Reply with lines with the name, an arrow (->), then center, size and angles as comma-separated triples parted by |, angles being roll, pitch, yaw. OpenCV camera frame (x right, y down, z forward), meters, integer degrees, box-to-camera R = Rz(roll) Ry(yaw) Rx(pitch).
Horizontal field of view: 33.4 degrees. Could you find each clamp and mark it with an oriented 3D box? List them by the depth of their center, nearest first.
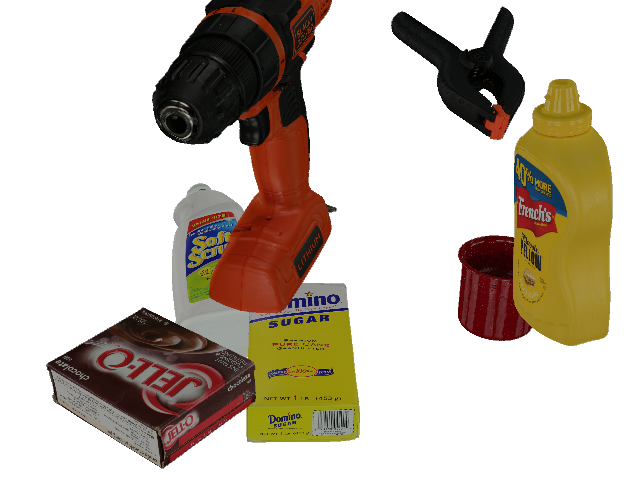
clamp -> 0.130, -0.161, 0.981 | 0.120, 0.171, 0.039 | -3, -44, -1

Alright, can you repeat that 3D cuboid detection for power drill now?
power drill -> -0.037, -0.052, 0.618 | 0.057, 0.188, 0.184 | 13, 38, 17

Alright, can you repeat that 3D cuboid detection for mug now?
mug -> 0.186, 0.046, 1.135 | 0.093, 0.081, 0.117 | -4, 30, -10

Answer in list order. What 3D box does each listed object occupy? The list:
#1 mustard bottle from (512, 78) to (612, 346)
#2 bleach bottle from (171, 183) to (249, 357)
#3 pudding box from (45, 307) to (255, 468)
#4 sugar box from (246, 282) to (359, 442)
mustard bottle -> 0.176, -0.025, 0.783 | 0.058, 0.192, 0.096 | -12, 28, -12
bleach bottle -> -0.116, 0.020, 1.114 | 0.102, 0.068, 0.251 | -10, 37, -10
pudding box -> -0.114, 0.096, 0.720 | 0.114, 0.039, 0.089 | 19, 34, 35
sugar box -> -0.018, 0.101, 0.932 | 0.093, 0.048, 0.176 | 0, 34, -4
